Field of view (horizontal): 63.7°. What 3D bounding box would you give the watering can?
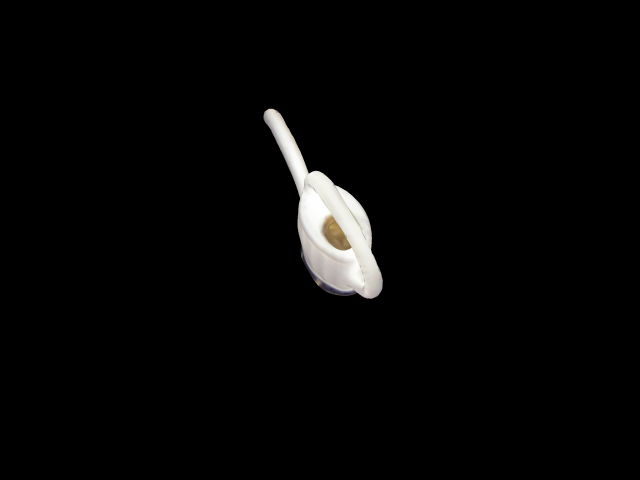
[{"bbox_3d":[0.003,-0.043,0.850,0.104,0.353,0.219,-25,-26,-13],"label":"watering can"}]
